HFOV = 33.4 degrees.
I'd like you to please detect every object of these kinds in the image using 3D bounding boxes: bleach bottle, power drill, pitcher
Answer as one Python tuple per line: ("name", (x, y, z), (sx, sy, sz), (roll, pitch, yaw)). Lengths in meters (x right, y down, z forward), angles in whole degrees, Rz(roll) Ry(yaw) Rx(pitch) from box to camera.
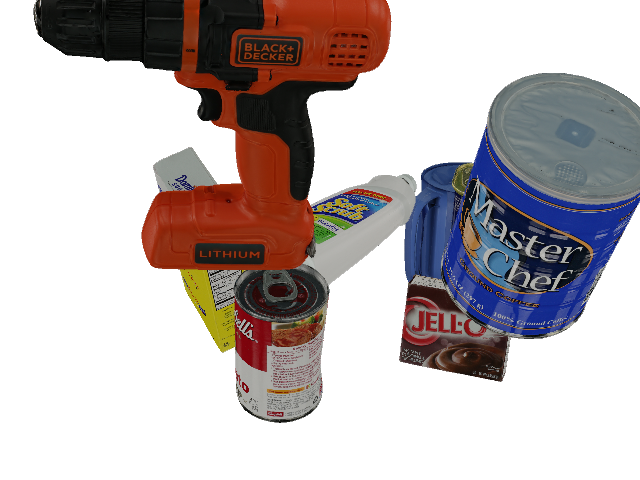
("bleach bottle", (0.030, -0.022, 1.286), (0.103, 0.068, 0.250), (22, 38, 30))
("power drill", (-0.063, -0.064, 0.601), (0.184, 0.057, 0.188), (2, -44, -8))
("pitcher", (0.186, 0.024, 1.451), (0.149, 0.243, 0.145), (4, 22, 4))

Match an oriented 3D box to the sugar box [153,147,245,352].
("sugar box", (-0.102, 0.012, 0.960), (0.048, 0.176, 0.093), (-26, 50, -14))

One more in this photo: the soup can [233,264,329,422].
("soup can", (-0.029, 0.075, 0.784), (0.068, 0.102, 0.068), (1, 36, -1))

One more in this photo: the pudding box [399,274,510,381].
("pudding box", (0.143, 0.091, 1.117), (0.113, 0.090, 0.039), (9, 21, 13))

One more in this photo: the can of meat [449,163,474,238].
("can of meat", (0.163, -0.014, 0.928), (0.102, 0.084, 0.057), (9, 33, 11))

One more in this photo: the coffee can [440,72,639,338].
("coffee can", (0.140, -0.019, 0.671), (0.102, 0.103, 0.140), (0, -39, -9))
